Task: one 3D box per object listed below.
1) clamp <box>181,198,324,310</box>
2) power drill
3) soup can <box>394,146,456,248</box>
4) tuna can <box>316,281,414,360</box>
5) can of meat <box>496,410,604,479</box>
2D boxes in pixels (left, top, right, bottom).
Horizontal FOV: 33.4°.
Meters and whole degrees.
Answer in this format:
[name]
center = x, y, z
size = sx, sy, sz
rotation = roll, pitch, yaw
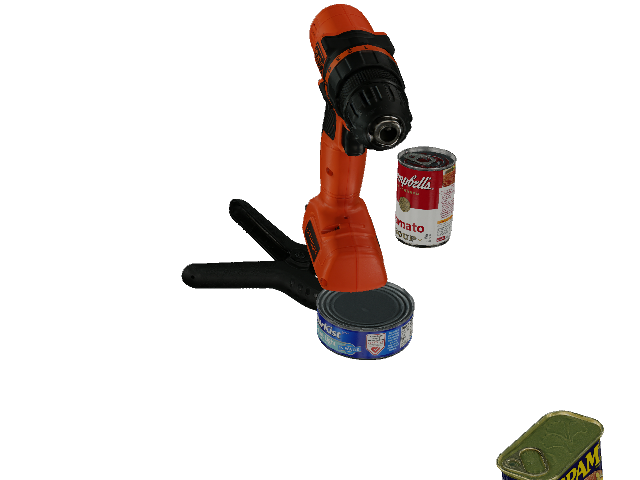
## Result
[clamp]
center = -0.033, 0.033, 1.116
size = 0.210, 0.036, 0.164
rotation = 23, 34, 11
[power drill]
center = 0.025, -0.058, 0.775
size = 0.057, 0.188, 0.184
rotation = -1, 33, -8
[soup can]
center = 0.122, -0.051, 1.250
size = 0.068, 0.102, 0.068
rotation = 0, 27, 0
[tuna can]
center = 0.039, 0.068, 0.935
size = 0.086, 0.034, 0.086
rotation = 1, 28, -1
[can of meat]
center = 0.199, 0.208, 0.907
size = 0.058, 0.084, 0.101
rotation = 12, 30, 42
